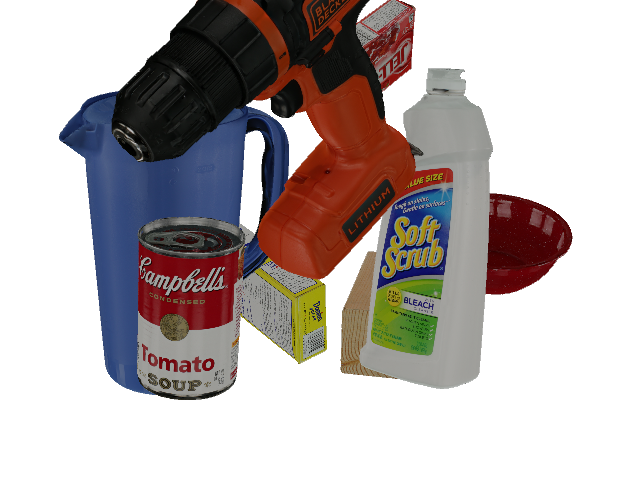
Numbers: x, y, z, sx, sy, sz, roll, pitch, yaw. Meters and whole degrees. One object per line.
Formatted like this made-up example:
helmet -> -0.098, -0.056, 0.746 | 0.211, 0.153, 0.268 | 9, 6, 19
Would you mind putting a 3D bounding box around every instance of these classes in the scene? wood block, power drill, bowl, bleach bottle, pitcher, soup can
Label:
wood block -> 0.088, 0.092, 1.383 | 0.091, 0.090, 0.206 | 5, 20, 9
power drill -> -0.015, -0.063, 0.551 | 0.057, 0.184, 0.187 | 31, -25, 29
bowl -> 0.181, 0.010, 1.128 | 0.162, 0.055, 0.162 | 0, 31, 0
bleach bottle -> 0.088, -0.013, 0.867 | 0.103, 0.251, 0.067 | 12, 15, 41
pitcher -> -0.118, -0.001, 0.891 | 0.149, 0.243, 0.144 | 9, 22, 17
soup can -> -0.085, 0.043, 0.691 | 0.068, 0.102, 0.068 | 4, 20, -2

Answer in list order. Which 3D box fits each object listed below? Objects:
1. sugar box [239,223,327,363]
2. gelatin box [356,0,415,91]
sugar box -> -0.062, 0.052, 1.180 | 0.048, 0.093, 0.176 | -23, 40, -29
gelatin box -> 0.049, -0.167, 0.970 | 0.030, 0.073, 0.089 | 35, 59, 26
